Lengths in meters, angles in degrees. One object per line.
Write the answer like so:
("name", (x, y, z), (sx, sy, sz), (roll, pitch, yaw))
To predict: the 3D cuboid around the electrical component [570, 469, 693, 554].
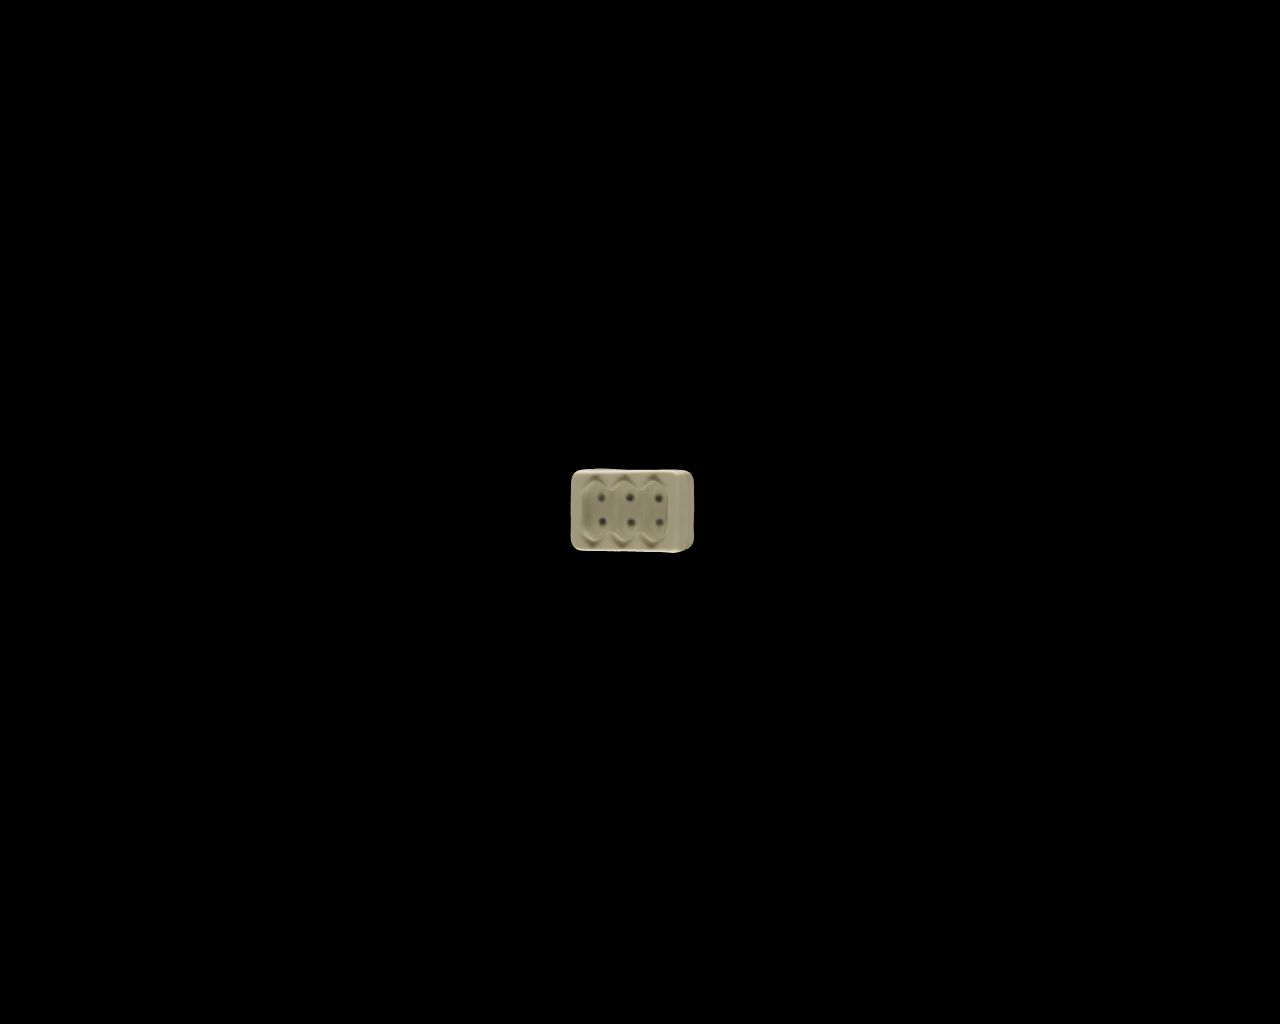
("electrical component", (0.001, -0.003, 0.650), (0.066, 0.047, 0.077), (1, 4, 15))
